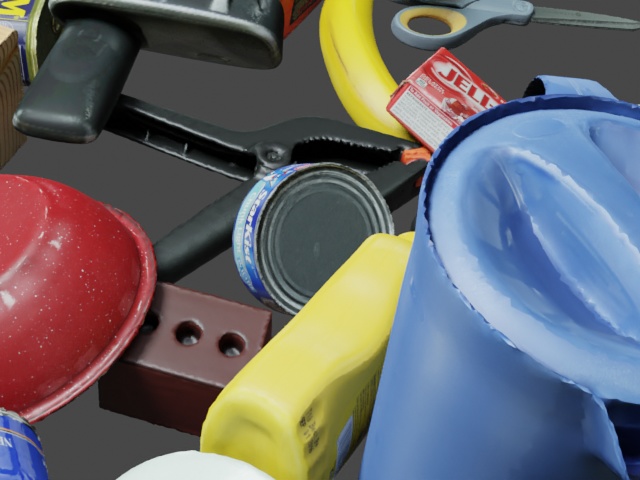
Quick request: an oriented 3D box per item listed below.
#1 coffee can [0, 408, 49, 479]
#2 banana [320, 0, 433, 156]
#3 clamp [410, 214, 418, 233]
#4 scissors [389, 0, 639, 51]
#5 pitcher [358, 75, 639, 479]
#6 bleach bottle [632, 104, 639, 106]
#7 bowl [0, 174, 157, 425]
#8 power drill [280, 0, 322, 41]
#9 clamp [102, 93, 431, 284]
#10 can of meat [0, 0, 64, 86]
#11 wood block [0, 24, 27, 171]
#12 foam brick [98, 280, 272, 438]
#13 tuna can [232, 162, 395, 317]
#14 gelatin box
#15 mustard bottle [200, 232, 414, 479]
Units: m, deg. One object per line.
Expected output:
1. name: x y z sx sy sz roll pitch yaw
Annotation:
1. coffee can: -0.143 0.149 0.411 0.102 0.103 0.140 -12 52 -20
2. banana: 0.034 -0.119 0.727 0.069 0.037 0.198 10 45 -39
3. clamp: 0.123 0.046 0.595 0.120 0.039 0.171 -4 48 -7
4. scissors: 0.138 -0.159 0.791 0.202 0.016 0.096 16 50 4
5. pitcher: 0.082 0.063 0.433 0.145 0.243 0.149 39 54 22
6. bleach bottle: 0.264 -0.021 0.654 0.251 0.068 0.102 21 45 6
7. bowl: -0.164 0.019 0.517 0.162 0.055 0.162 -10 44 10
8. power drill: -0.081 -0.224 0.783 0.188 0.057 0.184 23 47 12
9. clamp: -0.037 -0.044 0.644 0.209 0.036 0.165 -10 49 -21
10. can of meat: -0.212 -0.145 0.689 0.084 0.057 0.102 5 48 -2
11. wood block: -0.284 -0.097 0.609 0.206 0.090 0.090 21 48 8
12. foam brick: -0.067 0.061 0.537 0.078 0.051 0.053 14 48 2
13. tuna can: -0.004 0.001 0.580 0.086 0.086 0.034 -21 13 -26
14. gelatin box: 0.092 -0.076 0.672 0.089 0.030 0.073 42 35 1
15. mustard bottle: 0.018 0.051 0.519 0.058 0.096 0.191 24 43 20
